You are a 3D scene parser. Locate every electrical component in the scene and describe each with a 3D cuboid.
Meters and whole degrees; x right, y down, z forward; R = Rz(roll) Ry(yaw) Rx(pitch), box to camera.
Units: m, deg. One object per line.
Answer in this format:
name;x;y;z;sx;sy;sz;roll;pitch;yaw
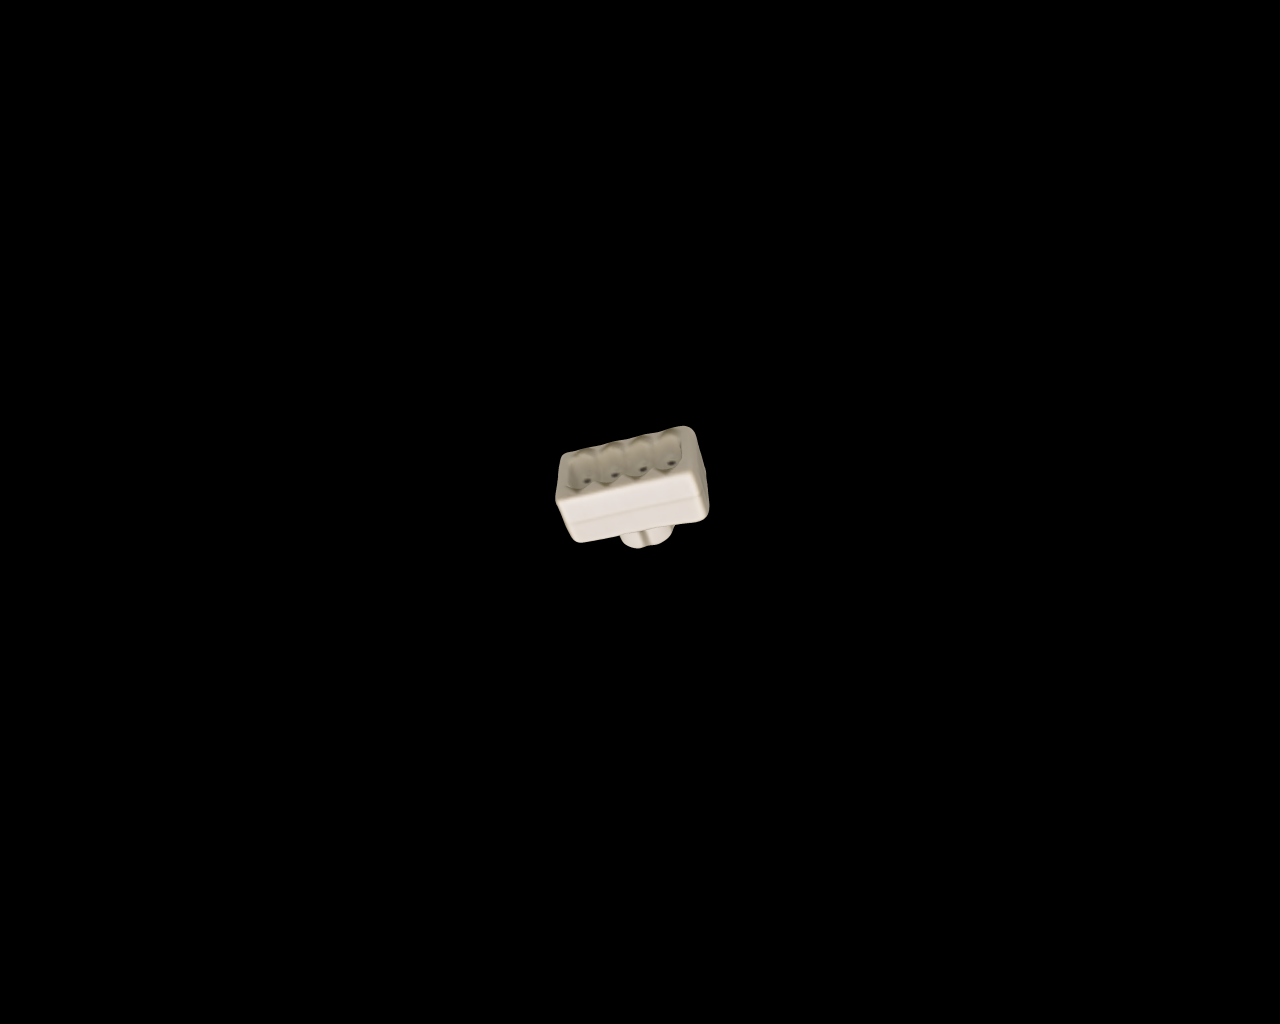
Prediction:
electrical component;0.001;-0.003;0.650;0.083;0.075;0.047;-12;40;10
